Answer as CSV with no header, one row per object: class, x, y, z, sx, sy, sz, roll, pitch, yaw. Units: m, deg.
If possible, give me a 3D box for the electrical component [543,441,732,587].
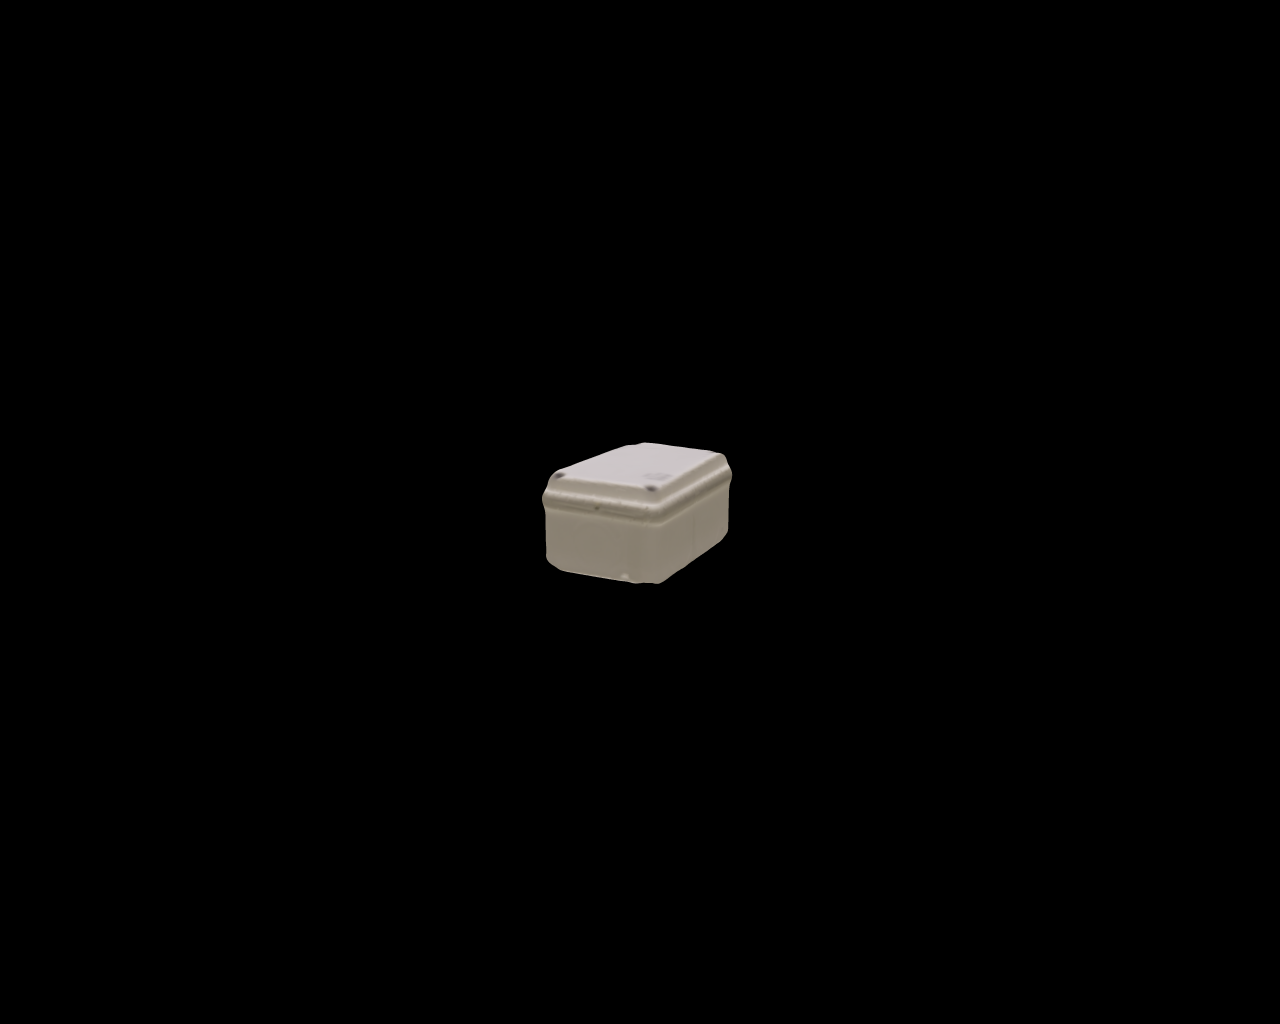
electrical component,0.001,-0.003,0.650,0.078,0.057,0.113,8,18,27
